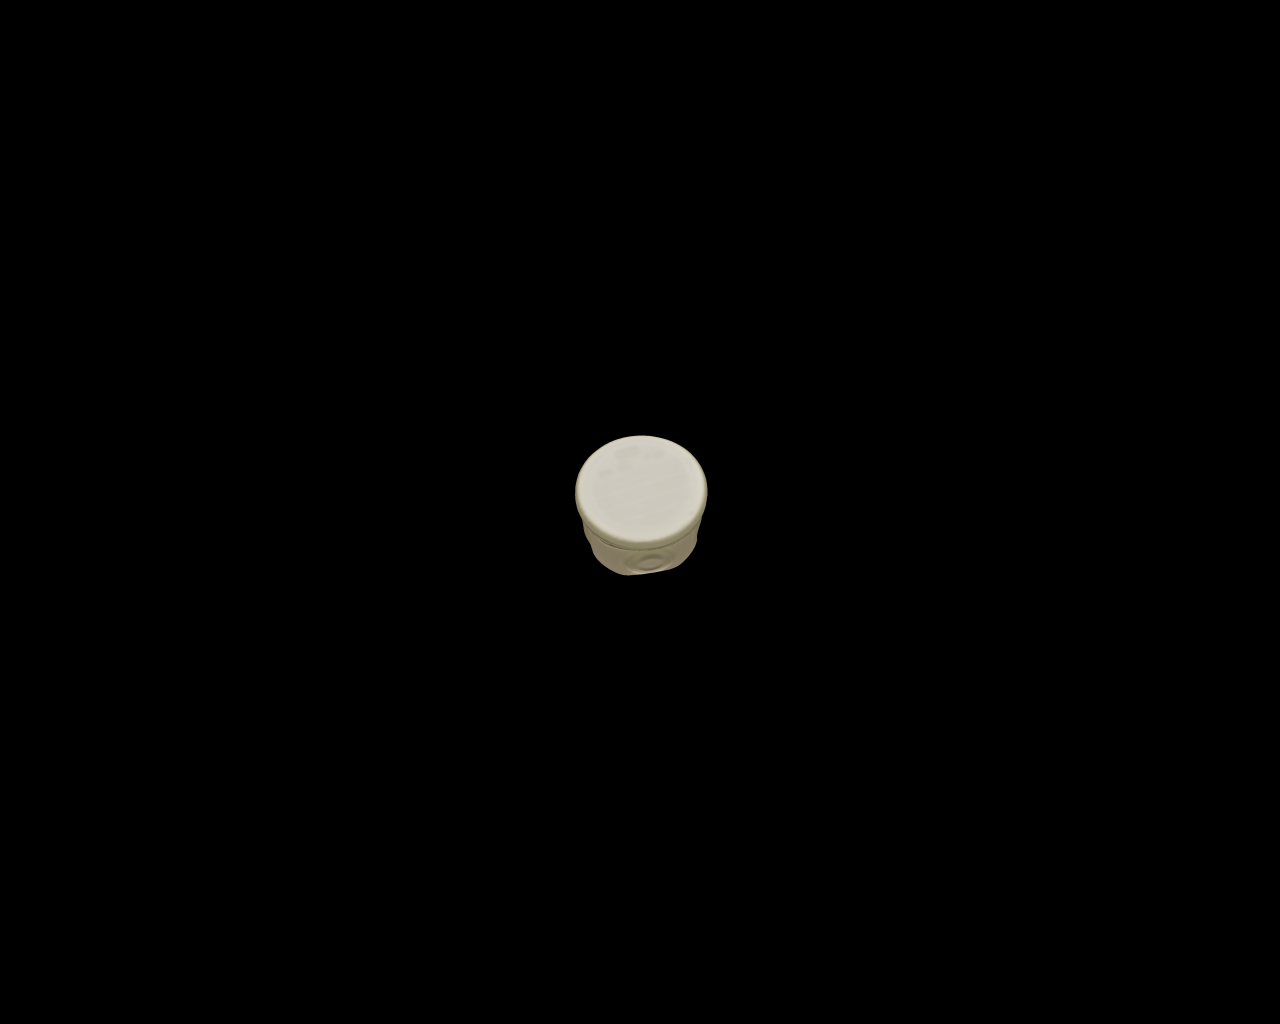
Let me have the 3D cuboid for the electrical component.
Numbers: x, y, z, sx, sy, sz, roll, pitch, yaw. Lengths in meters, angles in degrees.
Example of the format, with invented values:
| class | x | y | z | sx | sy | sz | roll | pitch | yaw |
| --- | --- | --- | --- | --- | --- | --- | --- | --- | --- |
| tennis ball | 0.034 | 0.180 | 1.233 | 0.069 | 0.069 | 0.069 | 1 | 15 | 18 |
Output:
| class | x | y | z | sx | sy | sz | roll | pitch | yaw |
| --- | --- | --- | --- | --- | --- | --- | --- | --- | --- |
| electrical component | 0.001 | -0.003 | 0.650 | 0.080 | 0.080 | 0.050 | 0 | -32 | 0 |
